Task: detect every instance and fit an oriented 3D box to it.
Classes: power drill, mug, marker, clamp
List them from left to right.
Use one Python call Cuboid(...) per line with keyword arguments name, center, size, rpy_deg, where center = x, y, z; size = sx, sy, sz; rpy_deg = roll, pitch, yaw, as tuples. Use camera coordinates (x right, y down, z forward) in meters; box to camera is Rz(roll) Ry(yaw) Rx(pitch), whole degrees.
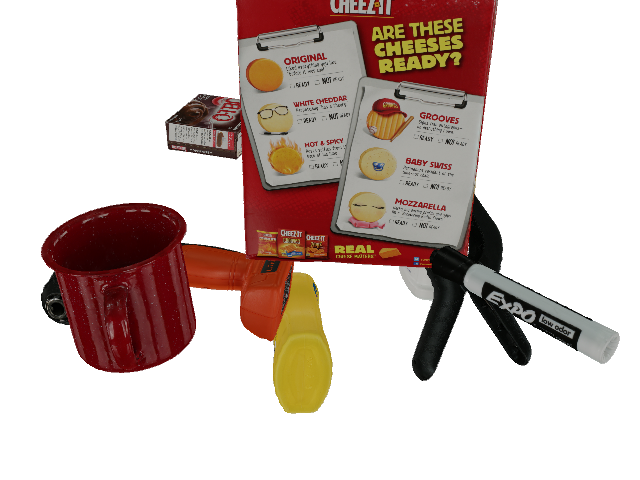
Cuboid(name="mug", center=(-0.125, 0.038, 0.689), size=(0.093, 0.081, 0.117), rpy_deg=(-10, 29, -5))
Cuboid(name="power drill", center=(-0.122, 0.032, 0.892), size=(0.187, 0.057, 0.184), rpy_deg=(11, 23, 4))
Cuboid(name="clamp", center=(0.119, 0.040, 0.931), size=(0.120, 0.171, 0.039), rpy_deg=(-14, 0, -33))
Cuboid(name="marker", center=(0.111, 0.033, 0.601), size=(0.121, 0.020, 0.020), rpy_deg=(29, 18, 35))

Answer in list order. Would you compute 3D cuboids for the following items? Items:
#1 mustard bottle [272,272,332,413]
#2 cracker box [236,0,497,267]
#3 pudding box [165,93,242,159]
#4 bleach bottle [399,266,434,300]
Cuboid(name="mustard bottle", center=(-0.026, 0.088, 1.112), size=(0.058, 0.096, 0.191), rpy_deg=(-2, 27, -6))
Cuboid(name="cracker box", center=(0.029, -0.085, 0.738), size=(0.164, 0.214, 0.072), rpy_deg=(3, 35, 3))
Cuboid(name="pudding box", center=(-0.120, -0.136, 1.257), size=(0.090, 0.039, 0.113), rpy_deg=(9, 29, 13))
Cuboid(name="bleach bottle", center=(0.136, -0.066, 1.194), size=(0.068, 0.251, 0.102), rpy_deg=(-1, 24, -12))
